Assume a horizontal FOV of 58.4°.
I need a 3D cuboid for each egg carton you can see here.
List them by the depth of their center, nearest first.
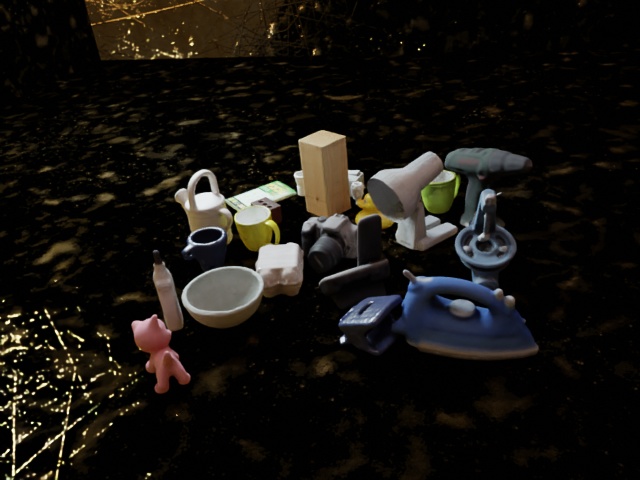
[{"bbox_3d":[-0.089,0.063,1.266,0.107,0.069,0.150,-5,31,1],"label":"egg carton"}]

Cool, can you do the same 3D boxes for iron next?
[{"bbox_3d":[0.263,0.127,1.031,0.257,0.142,0.119,6,33,19],"label":"iron"}]

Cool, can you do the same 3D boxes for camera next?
[{"bbox_3d":[0.012,0.005,1.317,0.142,0.101,0.137,10,34,25],"label":"camera"}]

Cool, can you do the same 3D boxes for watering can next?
[{"bbox_3d":[-0.288,-0.081,1.418,0.172,0.194,0.101,3,32,14],"label":"watering can"}]

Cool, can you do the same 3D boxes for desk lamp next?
[{"bbox_3d":[0.216,-0.087,1.327,0.204,0.214,0.117,-25,36,-29],"label":"desk lamp"}]

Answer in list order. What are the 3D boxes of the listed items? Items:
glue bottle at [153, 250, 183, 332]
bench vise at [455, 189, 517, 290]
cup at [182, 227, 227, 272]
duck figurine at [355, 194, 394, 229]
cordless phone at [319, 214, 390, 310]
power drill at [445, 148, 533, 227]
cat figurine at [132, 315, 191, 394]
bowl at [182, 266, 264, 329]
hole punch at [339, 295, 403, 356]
[{"bbox_3d":[-0.309,0.096,1.146,0.037,0.173,0.078,-15,32,-16],"label":"glue bottle"},{"bbox_3d":[0.331,-0.022,1.194,0.121,0.220,0.207,-9,31,-5],"label":"bench vise"},{"bbox_3d":[-0.261,0.036,1.316,0.091,0.095,0.118,19,38,35],"label":"cup"},{"bbox_3d":[0.139,-0.079,1.451,0.104,0.086,0.077,6,33,19],"label":"duck figurine"},{"bbox_3d":[0.069,0.037,1.171,0.148,0.185,0.094,-18,33,-20],"label":"cordless phone"},{"bbox_3d":[0.397,-0.125,1.366,0.076,0.209,0.228,-26,36,-31],"label":"power drill"},{"bbox_3d":[-0.292,0.193,1.034,0.067,0.118,0.127,-22,34,-25],"label":"cat figurine"},{"bbox_3d":[-0.192,0.128,1.169,0.167,0.075,0.167,-4,31,3],"label":"bowl"},{"bbox_3d":[0.093,0.148,1.073,0.100,0.091,0.109,18,38,34],"label":"hole punch"}]
